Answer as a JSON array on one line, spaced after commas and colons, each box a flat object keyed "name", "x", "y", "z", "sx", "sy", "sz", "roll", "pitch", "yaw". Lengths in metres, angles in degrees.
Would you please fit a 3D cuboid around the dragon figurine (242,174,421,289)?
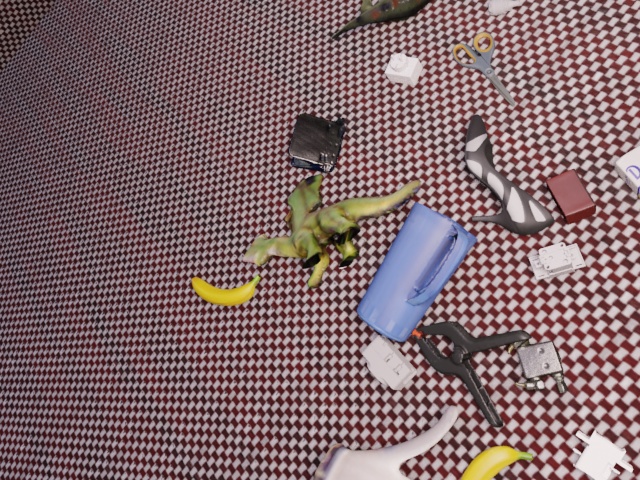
[{"name": "dragon figurine", "x": 0.003, "y": -0.056, "z": 1.105, "sx": 0.408, "sy": 0.248, "sz": 0.120, "roll": -38, "pitch": -39, "yaw": 10}]

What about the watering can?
[{"name": "watering can", "x": 0.099, "y": 0.418, "z": 0.874, "sx": 0.225, "sy": 0.350, "sz": 0.103, "roll": 15, "pitch": -9, "yaw": 32}]
